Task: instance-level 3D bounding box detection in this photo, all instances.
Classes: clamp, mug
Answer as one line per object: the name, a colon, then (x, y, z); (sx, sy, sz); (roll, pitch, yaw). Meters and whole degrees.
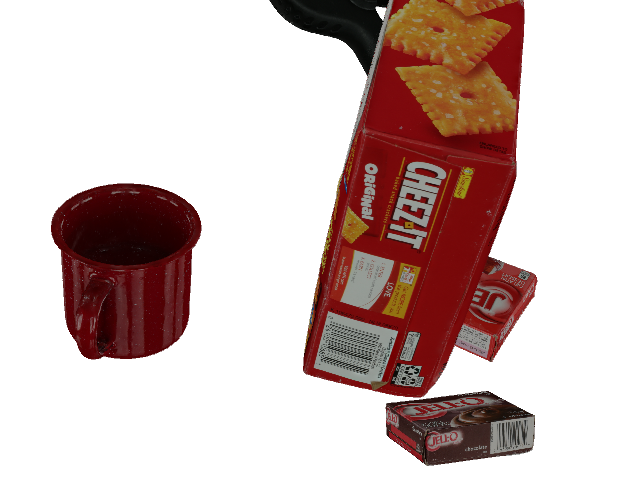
clamp: (0.028, -0.162, 0.755); (0.209, 0.164, 0.036); (25, -27, -14)
mug: (-0.127, 0.029, 0.680); (0.093, 0.081, 0.117); (10, 36, 5)

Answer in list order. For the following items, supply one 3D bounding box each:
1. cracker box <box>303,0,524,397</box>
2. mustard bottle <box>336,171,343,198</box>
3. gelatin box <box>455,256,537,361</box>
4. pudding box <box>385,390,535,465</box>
cracker box: (0.054, -0.053, 0.542); (0.072, 0.164, 0.213); (14, 45, 1)
mustard bottle: (0.063, -0.034, 1.087); (0.096, 0.192, 0.058); (-2, 22, -17)
gelatin box: (0.103, 0.040, 0.783); (0.089, 0.030, 0.073); (23, 47, 22)
pudding box: (0.128, 0.172, 0.990); (0.113, 0.039, 0.090); (-2, 8, -20)
